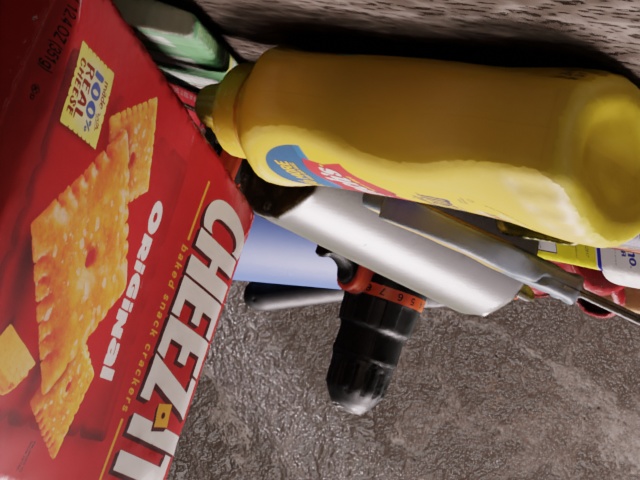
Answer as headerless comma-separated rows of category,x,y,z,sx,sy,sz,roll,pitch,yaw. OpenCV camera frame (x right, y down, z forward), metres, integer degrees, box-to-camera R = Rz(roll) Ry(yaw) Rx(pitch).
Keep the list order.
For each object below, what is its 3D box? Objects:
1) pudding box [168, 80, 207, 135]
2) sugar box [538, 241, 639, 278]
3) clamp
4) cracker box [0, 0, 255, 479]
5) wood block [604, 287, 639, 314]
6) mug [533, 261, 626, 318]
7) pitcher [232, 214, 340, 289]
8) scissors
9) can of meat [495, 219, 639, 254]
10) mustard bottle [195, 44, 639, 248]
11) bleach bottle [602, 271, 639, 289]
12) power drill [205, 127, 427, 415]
pudding box,-0.122,-0.071,0.543,0.113,0.039,0.090,14,-179,13
sugar box,0.187,-0.009,0.625,0.093,0.048,0.176,-8,-170,-18
clamp,0.062,0.024,0.878,0.210,0.036,0.164,0,-163,19
cracker box,-0.104,0.013,0.410,0.072,0.164,0.213,12,161,18
wood block,0.286,0.019,0.982,0.090,0.090,0.206,11,180,-15
mug,0.204,0.012,0.841,0.093,0.117,0.082,-33,-165,-22
pitcher,-0.029,-0.024,0.774,0.242,0.145,0.149,9,-164,-8
scissors,0.101,0.013,0.525,0.201,0.016,0.096,23,-176,-33
can of meat,0.138,-0.022,0.481,0.083,0.057,0.102,10,-178,-14
mustard bottle,0.027,-0.043,0.416,0.192,0.058,0.096,13,180,35
bleach bottle,0.325,0.017,0.714,0.251,0.068,0.102,10,-179,43
power drill,-0.004,0.001,0.643,0.187,0.184,0.057,23,171,-38
